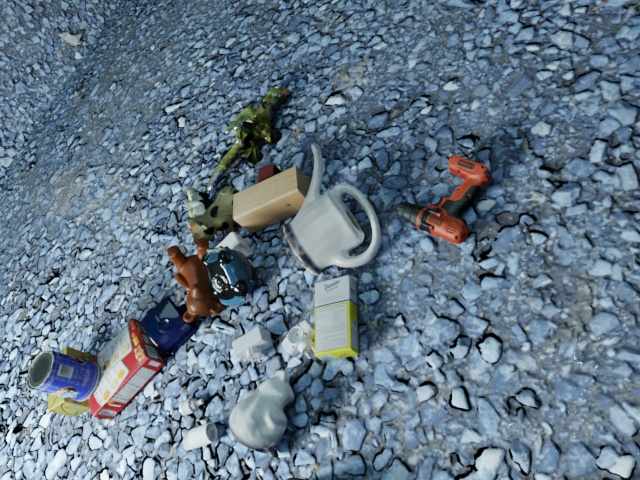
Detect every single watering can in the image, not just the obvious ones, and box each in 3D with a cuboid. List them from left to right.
[{"bbox_3d":[0.004,-0.064,1.265,0.223,0.103,0.353,-37,63,8],"label":"watering can"}]

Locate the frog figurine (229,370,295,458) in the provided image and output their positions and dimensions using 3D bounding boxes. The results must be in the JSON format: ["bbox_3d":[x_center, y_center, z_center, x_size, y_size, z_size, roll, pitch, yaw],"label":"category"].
[{"bbox_3d":[-0.114,0.353,1.087,0.138,0.122,0.160,20,86,60],"label":"frog figurine"}]

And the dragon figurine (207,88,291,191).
[{"bbox_3d":[-0.241,-0.342,1.649,0.410,0.120,0.246,-44,30,-1],"label":"dragon figurine"}]
